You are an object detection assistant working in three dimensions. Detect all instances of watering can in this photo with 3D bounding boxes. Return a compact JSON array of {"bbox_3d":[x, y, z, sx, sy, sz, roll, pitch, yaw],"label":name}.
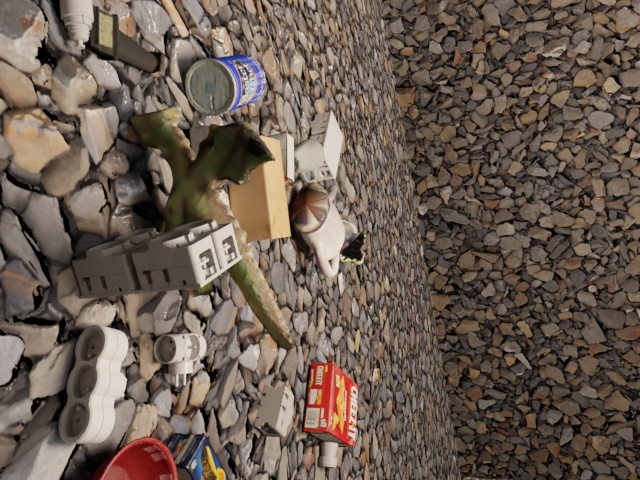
[{"bbox_3d":[0.004,-0.070,1.382,0.220,0.103,0.356,59,24,-48],"label":"watering can"}]

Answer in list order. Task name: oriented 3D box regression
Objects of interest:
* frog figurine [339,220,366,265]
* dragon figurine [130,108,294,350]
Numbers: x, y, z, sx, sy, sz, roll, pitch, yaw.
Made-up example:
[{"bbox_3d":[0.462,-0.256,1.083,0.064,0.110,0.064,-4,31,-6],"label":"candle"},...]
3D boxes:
[{"bbox_3d":[0.065,-0.005,1.545,0.162,0.123,0.134,51,-14,54],"label":"frog figurine"},{"bbox_3d":[-0.142,-0.053,0.748,0.123,0.414,0.238,-23,145,-53],"label":"dragon figurine"}]
